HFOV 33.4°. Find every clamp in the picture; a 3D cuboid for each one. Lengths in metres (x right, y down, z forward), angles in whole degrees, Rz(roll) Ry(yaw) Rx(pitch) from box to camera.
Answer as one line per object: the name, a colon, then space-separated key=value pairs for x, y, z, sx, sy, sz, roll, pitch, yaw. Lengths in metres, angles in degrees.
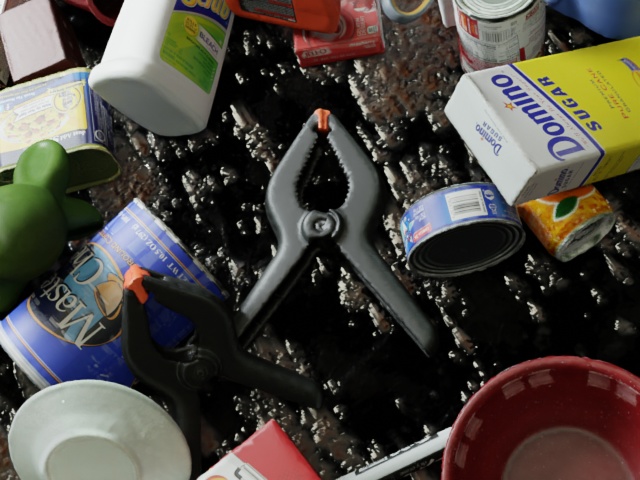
clamp: x=-0.005 y=0.001 z=0.811 sx=0.164 sy=0.036 sz=0.210 roll=-10 pitch=67 yaw=6
clamp: x=-0.090 y=0.096 z=0.744 sx=0.120 sy=0.039 sz=0.171 roll=-45 pitch=109 yaw=-6

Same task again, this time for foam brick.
foam brick: x=-0.238 y=-0.162 z=0.921 sx=0.051 sy=0.053 sz=0.078 roll=-22 pitch=65 yaw=3

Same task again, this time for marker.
marker: x=0.069 y=0.150 z=0.743 sx=0.121 sy=0.020 sz=0.020 roll=-25 pitch=65 yaw=2

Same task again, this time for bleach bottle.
bleach bottle: x=-0.111 y=-0.218 z=0.890 sx=0.068 sy=0.102 sz=0.250 roll=-2 pitch=65 yaw=34

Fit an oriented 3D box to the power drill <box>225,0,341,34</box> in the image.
power drill: x=0.010 y=-0.259 z=0.876 sx=0.185 sy=0.057 sz=0.187 roll=13 pitch=63 yaw=18

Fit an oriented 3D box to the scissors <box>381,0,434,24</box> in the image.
scissors: x=0.064 y=-0.263 z=0.833 sx=0.096 sy=0.016 sz=0.201 roll=13 pitch=72 yaw=-8

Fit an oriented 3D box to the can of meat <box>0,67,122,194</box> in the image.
can of meat: x=-0.221 y=-0.087 z=0.885 sx=0.102 sy=0.057 sz=0.084 roll=-15 pitch=64 yaw=6

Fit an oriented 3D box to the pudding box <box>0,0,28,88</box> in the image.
pudding box: x=-0.316 y=-0.192 z=0.959 sx=0.090 sy=0.039 sz=0.113 roll=3 pitch=71 yaw=13

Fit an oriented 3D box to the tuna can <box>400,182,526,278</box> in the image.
tuna can: x=0.101 y=-0.006 z=0.764 sx=0.086 sy=0.086 sz=0.034 roll=-14 pitch=64 yaw=6

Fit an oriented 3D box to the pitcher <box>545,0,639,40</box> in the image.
pitcher: x=0.246 y=-0.270 z=0.756 sx=0.145 sy=0.243 sz=0.149 roll=20 pitch=67 yaw=20

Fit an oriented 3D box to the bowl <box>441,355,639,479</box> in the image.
bowl: x=0.162 y=0.160 z=0.698 sx=0.162 sy=0.055 sz=0.162 roll=-4 pitch=67 yaw=10

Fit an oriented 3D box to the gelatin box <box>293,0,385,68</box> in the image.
gelatin box: x=0.013 y=-0.192 z=0.891 sx=0.073 sy=0.030 sz=0.089 roll=-8 pitch=65 yaw=9

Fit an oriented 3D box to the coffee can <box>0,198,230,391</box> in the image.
coffee can: x=-0.152 y=0.053 z=0.786 sx=0.140 sy=0.102 sz=0.103 roll=-44 pitch=66 yaw=-8

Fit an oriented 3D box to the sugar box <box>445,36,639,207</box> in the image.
sugar box: x=0.186 y=-0.089 z=0.759 sx=0.175 sy=0.048 sz=0.093 roll=-15 pitch=61 yaw=-30

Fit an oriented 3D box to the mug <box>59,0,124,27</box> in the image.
mug: x=-0.182 y=-0.241 z=0.925 sx=0.082 sy=0.093 sz=0.117 roll=25 pitch=38 yaw=36

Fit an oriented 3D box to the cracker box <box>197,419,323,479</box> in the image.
cracker box: x=-0.061 y=0.252 z=0.701 sx=0.213 sy=0.072 sz=0.164 roll=-38 pitch=66 yaw=-6

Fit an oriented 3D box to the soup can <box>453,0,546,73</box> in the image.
soup can: x=0.137 y=-0.168 z=0.814 sx=0.068 sy=0.102 sz=0.068 roll=-5 pitch=67 yaw=11
